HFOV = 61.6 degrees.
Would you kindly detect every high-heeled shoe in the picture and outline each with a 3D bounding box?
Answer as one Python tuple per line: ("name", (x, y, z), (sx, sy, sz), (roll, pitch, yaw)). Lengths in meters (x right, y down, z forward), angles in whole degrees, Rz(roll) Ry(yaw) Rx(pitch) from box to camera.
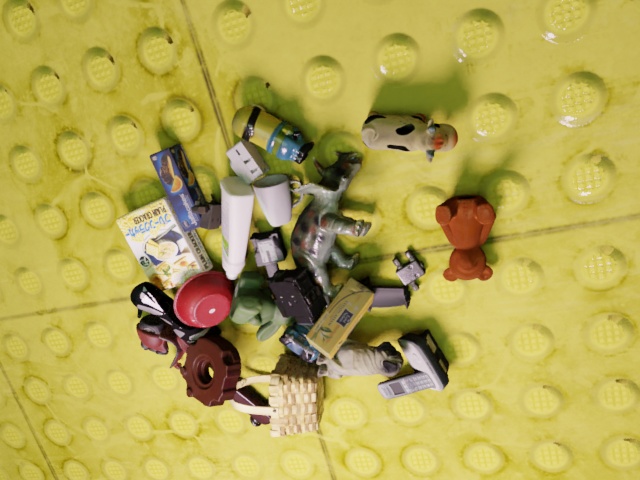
("high-heeled shoe", (-0.357, 0.175, 1.365), (0.249, 0.086, 0.145), (15, 132, -18))

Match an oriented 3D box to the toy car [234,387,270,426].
("toy car", (-0.206, 0.430, 1.468), (0.202, 0.053, 0.089), (40, 126, -5))

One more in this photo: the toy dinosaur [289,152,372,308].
("toy dinosaur", (-0.002, -0.001, 1.220), (0.192, 0.131, 0.404), (28, 119, 16))

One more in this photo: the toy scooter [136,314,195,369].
("toy scooter", (-0.417, 0.285, 1.463), (0.184, 0.075, 0.135), (17, 115, 4))

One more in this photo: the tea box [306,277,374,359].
("tea box", (0.047, 0.176, 1.202), (0.068, 0.098, 0.169), (34, 78, 14))

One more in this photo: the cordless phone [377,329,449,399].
("cordless phone", (0.205, 0.306, 1.294), (0.184, 0.089, 0.146), (-27, 101, 27))

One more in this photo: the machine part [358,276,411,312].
("machine part", (0.144, 0.130, 1.267), (0.139, 0.039, 0.084), (2, 105, 16))

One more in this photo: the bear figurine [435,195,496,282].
("bear figurine", (0.306, 0.008, 1.129), (0.120, 0.132, 0.195), (2, 104, 18))

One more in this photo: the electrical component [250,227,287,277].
("electrical component", (-0.117, 0.035, 1.292), (0.075, 0.048, 0.119), (-15, 108, 9))

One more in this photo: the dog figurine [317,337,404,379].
("dog figurine", (0.100, 0.294, 1.288), (0.191, 0.172, 0.121), (14, 72, 11))

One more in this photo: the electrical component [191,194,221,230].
("electrical component", (-0.263, -0.066, 1.277), (0.045, 0.102, 0.078), (16, 106, 18))

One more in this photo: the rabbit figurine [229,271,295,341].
("rabbit figurine", (-0.129, 0.176, 1.316), (0.170, 0.121, 0.159), (12, 126, -14))

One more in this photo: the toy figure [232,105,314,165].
("toy figure", (-0.106, -0.231, 1.173), (0.180, 0.089, 0.082), (33, 108, 4))

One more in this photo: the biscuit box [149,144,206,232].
("biscuit box", (-0.331, -0.123, 1.291), (0.063, 0.059, 0.202), (-17, 105, 21))

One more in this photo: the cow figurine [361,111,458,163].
("cow figurine", (0.178, -0.212, 1.080), (0.195, 0.127, 0.085), (8, 115, 15))

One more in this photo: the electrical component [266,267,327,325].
("electrical component", (-0.050, 0.131, 1.233), (0.115, 0.058, 0.134), (-10, 112, 50))

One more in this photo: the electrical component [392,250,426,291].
("electrical component", (0.211, 0.071, 1.234), (0.063, 0.021, 0.094), (-33, 98, 23))

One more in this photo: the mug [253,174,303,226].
("mug", (-0.092, -0.091, 1.235), (0.109, 0.081, 0.107), (-18, 118, -17))

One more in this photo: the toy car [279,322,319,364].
("toy car", (-0.036, 0.234, 1.313), (0.109, 0.161, 0.103), (34, 77, 10))

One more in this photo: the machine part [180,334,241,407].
("machine part", (-0.275, 0.327, 1.349), (0.180, 0.056, 0.179), (-4, 83, 36))
